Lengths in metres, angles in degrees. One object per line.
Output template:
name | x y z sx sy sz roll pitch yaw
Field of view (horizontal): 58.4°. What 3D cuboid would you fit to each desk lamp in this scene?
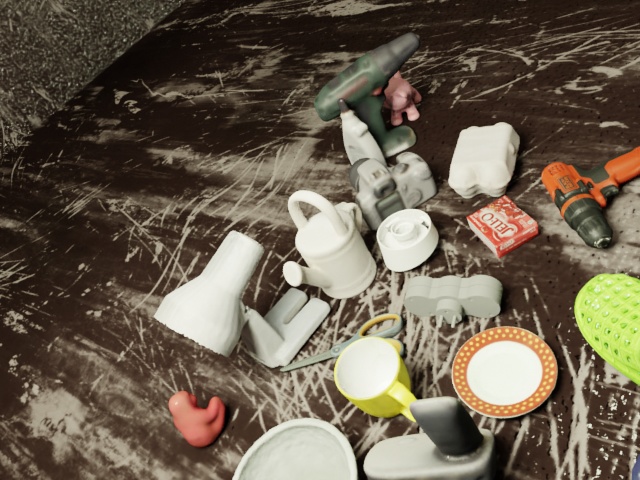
desk lamp | -0.116 0.102 0.864 0.117 0.214 0.203 19 59 43

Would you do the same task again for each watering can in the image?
watering can | 0.010 0.004 0.907 0.100 0.195 0.173 -7 45 26

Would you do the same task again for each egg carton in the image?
egg carton | 0.284 -0.139 0.987 0.107 0.070 0.150 -2 47 30

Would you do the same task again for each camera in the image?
camera | 0.115 -0.112 1.039 0.143 0.101 0.136 -32 39 -2

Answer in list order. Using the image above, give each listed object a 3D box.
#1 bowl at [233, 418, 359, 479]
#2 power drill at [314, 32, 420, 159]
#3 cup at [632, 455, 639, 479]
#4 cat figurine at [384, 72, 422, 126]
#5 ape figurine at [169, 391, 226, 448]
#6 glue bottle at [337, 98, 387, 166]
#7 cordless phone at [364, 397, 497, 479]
bowl | -0.021 0.309 0.696 0.167 0.075 0.167 -17 41 16
power drill | 0.113 -0.268 1.120 0.229 0.209 0.075 -25 39 7
cup | 0.343 0.233 0.536 0.091 0.095 0.118 -7 44 25
cat figurine | 0.166 -0.310 1.205 0.067 0.118 0.128 -12 43 21
ape figurine | -0.186 0.255 0.842 0.077 0.092 0.076 -10 43 23
glue bottle | 0.071 -0.200 1.102 0.077 0.174 0.037 21 61 44
cordless phone | 0.109 0.218 0.624 0.147 0.186 0.094 -15 41 18
